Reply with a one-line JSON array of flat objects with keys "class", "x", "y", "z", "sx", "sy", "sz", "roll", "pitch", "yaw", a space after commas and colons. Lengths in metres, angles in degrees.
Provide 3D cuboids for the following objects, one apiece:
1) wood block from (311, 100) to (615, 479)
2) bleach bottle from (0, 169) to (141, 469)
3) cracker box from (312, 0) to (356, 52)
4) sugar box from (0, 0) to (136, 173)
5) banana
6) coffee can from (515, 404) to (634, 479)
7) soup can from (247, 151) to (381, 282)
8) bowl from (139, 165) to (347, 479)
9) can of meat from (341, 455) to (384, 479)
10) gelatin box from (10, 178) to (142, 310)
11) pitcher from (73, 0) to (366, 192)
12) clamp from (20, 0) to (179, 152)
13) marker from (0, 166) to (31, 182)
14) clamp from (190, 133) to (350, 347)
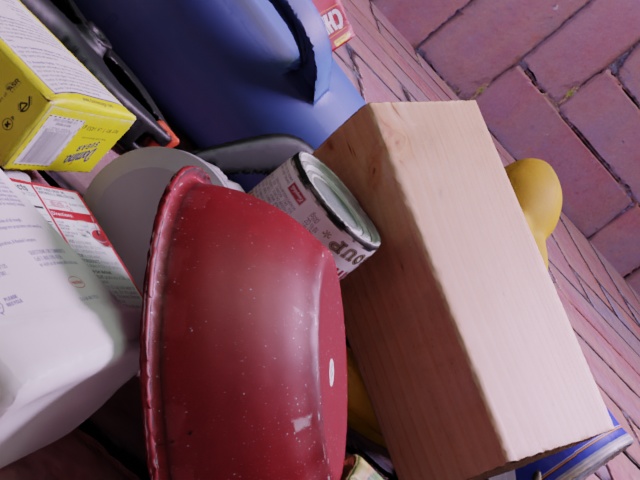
[{"class": "wood block", "x": 0.070, "y": 0.032, "z": 0.610, "sx": 0.090, "sy": 0.090, "sz": 0.206, "roll": -7, "pitch": 69, "yaw": -37}, {"class": "bleach bottle", "x": -0.168, "y": -0.036, "z": 0.365, "sx": 0.251, "sy": 0.068, "sz": 0.102, "roll": 50, "pitch": 17, "yaw": 9}, {"class": "cracker box", "x": -0.074, "y": -0.245, "z": 0.846, "sx": 0.164, "sy": 0.072, "sz": 0.213, "roll": 21, "pitch": -39, "yaw": 54}, {"class": "sugar box", "x": -0.176, "y": -0.107, "z": 0.508, "sx": 0.176, "sy": 0.048, "sz": 0.093, "roll": 43, "pitch": 9, "yaw": 8}, {"class": "banana", "x": 0.042, "y": 0.100, "z": 0.665, "sx": 0.197, "sy": 0.037, "sz": 0.069, "roll": 39, "pitch": 21, "yaw": -35}, {"class": "coffee can", "x": 0.143, "y": 0.118, "z": 0.779, "sx": 0.140, "sy": 0.103, "sz": 0.102, "roll": 55, "pitch": 17, "yaw": 20}, {"class": "soup can", "x": -0.027, "y": 0.010, "z": 0.569, "sx": 0.068, "sy": 0.102, "sz": 0.068, "roll": 46, "pitch": 15, "yaw": -16}, {"class": "bowl", "x": -0.021, "y": 0.050, "z": 0.416, "sx": 0.162, "sy": 0.055, "sz": 0.162, "roll": -2, "pitch": 90, "yaw": -83}, {"class": "can of meat", "x": 0.018, "y": 0.148, "z": 0.427, "sx": 0.084, "sy": 0.058, "sz": 0.102, "roll": 45, "pitch": 29, "yaw": -3}, {"class": "gelatin box", "x": -0.114, "y": 0.016, "z": 0.450, "sx": 0.089, "sy": 0.030, "sz": 0.073, "roll": 55, "pitch": 18, "yaw": 18}, {"class": "pitcher", "x": -0.052, "y": -0.122, "z": 0.746, "sx": 0.242, "sy": 0.145, "sz": 0.149, "roll": 49, "pitch": 12, "yaw": -12}, {"class": "clamp", "x": -0.153, "y": -0.117, "z": 0.639, "sx": 0.171, "sy": 0.039, "sz": 0.120, "roll": 50, "pitch": 16, "yaw": 1}, {"class": "marker", "x": -0.174, "y": -0.046, "z": 0.448, "sx": 0.121, "sy": 0.020, "sz": 0.020, "roll": 35, "pitch": 21, "yaw": -43}, {"class": "clamp", "x": -0.004, "y": 0.001, "z": 0.684, "sx": 0.209, "sy": 0.164, "sz": 0.036, "roll": 16, "pitch": -7, "yaw": -32}]
